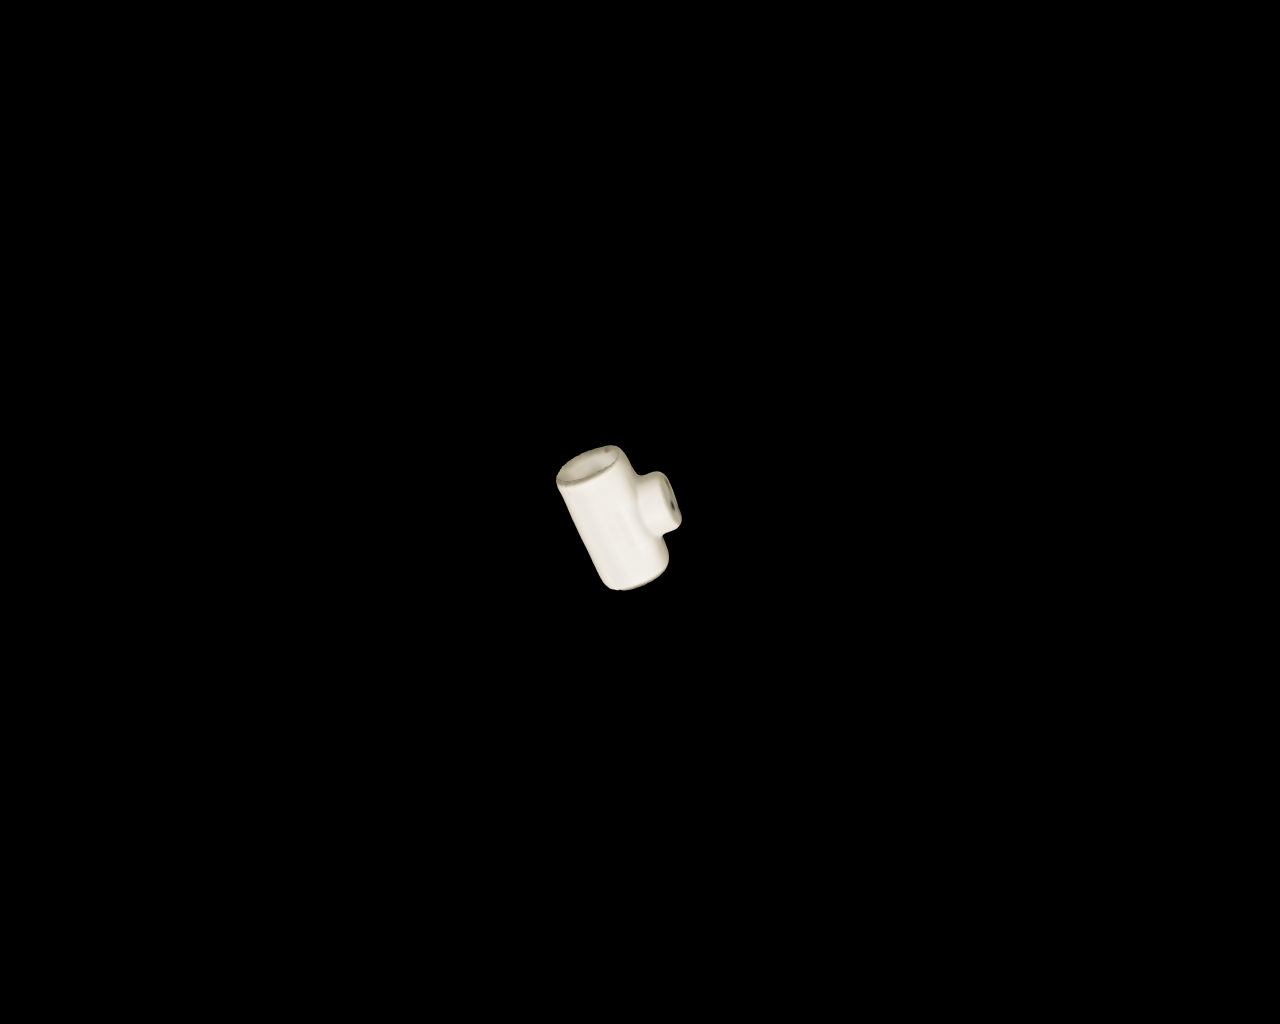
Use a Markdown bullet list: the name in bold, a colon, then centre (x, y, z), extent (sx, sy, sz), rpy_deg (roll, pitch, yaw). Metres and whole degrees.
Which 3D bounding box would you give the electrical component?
- **electrical component**: centre (0.001, -0.003, 0.650), extent (0.079, 0.077, 0.043), rpy_deg (-20, 24, 9)
